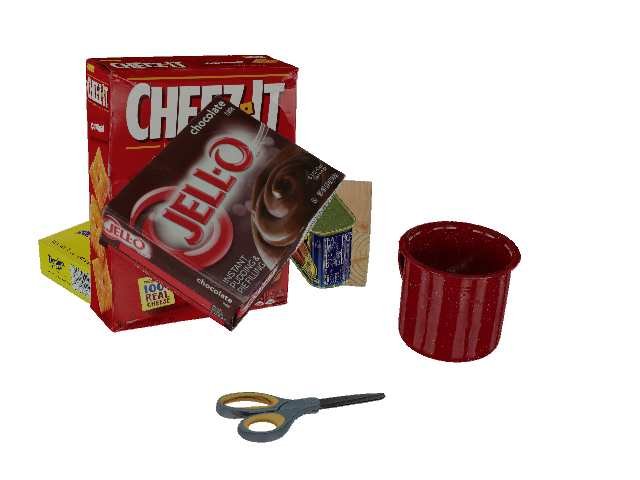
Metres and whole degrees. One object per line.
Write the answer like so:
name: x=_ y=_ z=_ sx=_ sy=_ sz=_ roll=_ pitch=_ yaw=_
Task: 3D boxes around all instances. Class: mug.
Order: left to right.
mug: x=0.097 y=0.036 z=0.841 sx=0.093 sy=0.081 sz=0.117 roll=-14 pitch=32 yaw=-30

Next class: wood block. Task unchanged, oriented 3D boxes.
wood block: x=0.032 y=-0.016 z=1.649 sx=0.091 sy=0.090 sz=0.206 roll=4 pitch=25 yaw=2

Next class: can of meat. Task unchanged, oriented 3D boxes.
can of meat: x=-0.003 y=-0.006 z=1.218 sx=0.057 sy=0.084 sz=0.102 roll=-14 pitch=39 yaw=-20

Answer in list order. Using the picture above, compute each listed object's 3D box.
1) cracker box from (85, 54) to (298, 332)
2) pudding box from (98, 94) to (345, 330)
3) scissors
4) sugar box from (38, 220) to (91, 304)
cracker box: x=-0.106 y=-0.042 z=0.886 sx=0.163 sy=0.214 sz=0.072 roll=-7 pitch=20 yaw=-28
pudding box: x=-0.053 y=-0.018 z=0.588 sx=0.090 sy=0.113 sz=0.039 roll=33 pitch=-40 yaw=6
scissors: x=-0.015 y=0.194 z=1.190 sx=0.201 sy=0.016 sz=0.096 roll=3 pitch=23 yaw=-12
sugar box: x=-0.183 y=0.002 z=1.074 sx=0.093 sy=0.048 sz=0.175 roll=26 pitch=39 yaw=35
